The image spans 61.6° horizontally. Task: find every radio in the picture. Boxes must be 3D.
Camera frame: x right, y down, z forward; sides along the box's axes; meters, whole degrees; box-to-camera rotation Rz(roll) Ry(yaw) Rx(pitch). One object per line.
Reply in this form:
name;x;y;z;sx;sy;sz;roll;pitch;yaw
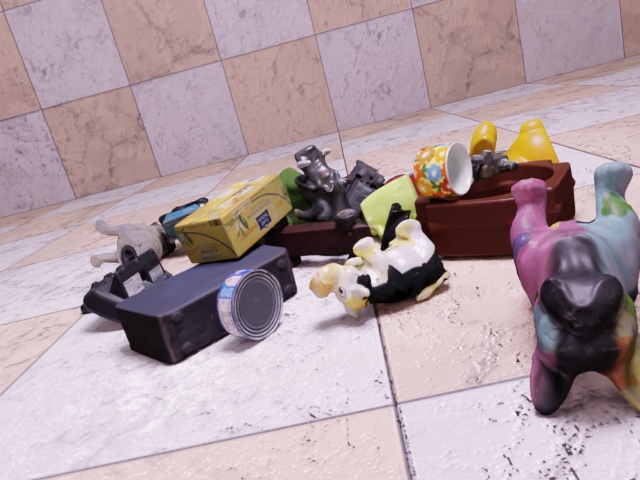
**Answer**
radio;-0.150;0.079;0.750;0.229;0.073;0.131;-29;22;-37

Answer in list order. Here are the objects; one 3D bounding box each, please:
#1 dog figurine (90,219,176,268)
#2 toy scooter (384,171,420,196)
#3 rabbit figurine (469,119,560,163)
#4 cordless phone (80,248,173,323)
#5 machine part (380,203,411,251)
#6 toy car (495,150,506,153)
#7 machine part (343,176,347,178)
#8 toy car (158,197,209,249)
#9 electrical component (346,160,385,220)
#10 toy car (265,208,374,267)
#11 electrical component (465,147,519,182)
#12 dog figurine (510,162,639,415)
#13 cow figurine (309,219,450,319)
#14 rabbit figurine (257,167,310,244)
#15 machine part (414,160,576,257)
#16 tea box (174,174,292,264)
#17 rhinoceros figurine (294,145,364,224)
dog figurine;-0.347;0.018;1.115;0.172;0.121;0.190;34;21;25
toy scooter;0.196;-0.104;1.040;0.184;0.075;0.135;-21;6;13
rabbit figurine;0.310;-0.117;0.907;0.173;0.162;0.122;-26;21;30
cordless phone;-0.350;0.097;0.892;0.184;0.088;0.146;-21;14;21
machine part;0.116;0.002;0.788;0.039;0.084;0.139;14;22;-11
toy car;0.308;-0.133;1.050;0.056;0.073;0.202;-20;16;-29
machine part;0.050;-0.096;1.190;0.179;0.056;0.179;-15;17;4
toy car;-0.276;-0.029;1.167;0.109;0.102;0.162;-20;11;-2
electrical component;0.071;-0.087;1.024;0.058;0.114;0.134;25;13;-6
toy car;-0.002;-0.003;0.857;0.202;0.089;0.053;-5;22;34
electrical component;0.237;-0.116;0.800;0.078;0.045;0.102;-17;16;-1
dog figurine;0.227;0.053;0.469;0.109;0.191;0.219;-4;53;23
cow figurine;0.074;0.048;0.654;0.167;0.098;0.068;-25;-24;-23
rabbit figurine;-0.072;-0.039;0.992;0.170;0.121;0.159;-49;-3;0
machine part;0.257;-0.047;0.787;0.202;0.087;0.201;-5;18;35
tea box;-0.128;-0.035;0.829;0.098;0.068;0.170;-8;25;33
rhinoceros figurine;0.012;-0.065;0.895;0.073;0.190;0.112;-30;3;-34
